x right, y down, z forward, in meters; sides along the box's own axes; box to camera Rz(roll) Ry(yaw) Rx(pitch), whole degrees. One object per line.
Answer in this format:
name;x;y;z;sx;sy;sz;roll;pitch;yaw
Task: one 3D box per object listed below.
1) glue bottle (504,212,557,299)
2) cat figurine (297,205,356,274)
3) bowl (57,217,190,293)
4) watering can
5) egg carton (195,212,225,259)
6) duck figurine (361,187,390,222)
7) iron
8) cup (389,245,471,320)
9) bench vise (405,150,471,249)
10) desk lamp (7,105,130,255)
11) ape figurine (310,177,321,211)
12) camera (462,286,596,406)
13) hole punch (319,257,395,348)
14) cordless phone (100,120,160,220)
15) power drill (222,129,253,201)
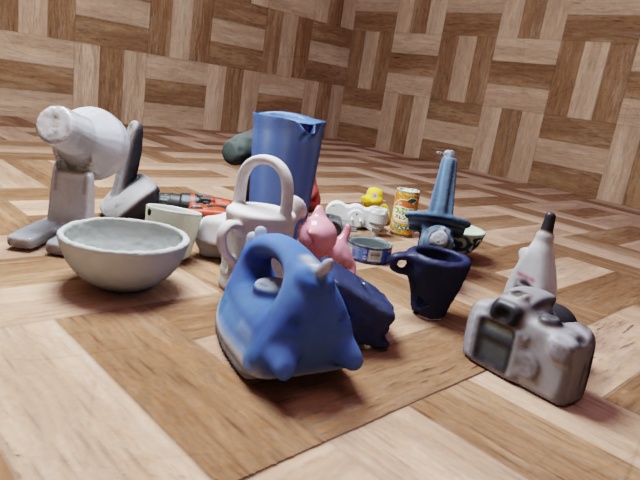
glue bottle;0.311;0.043;0.825;0.037;0.173;0.077;-1;17;-32
cat figurine;0.008;0.003;0.912;0.067;0.118;0.128;20;19;38
bowl;-0.259;0.025;0.760;0.167;0.075;0.167;8;15;-2
watering can;-0.083;-0.026;0.820;0.100;0.194;0.173;11;15;8
egg carton;-0.129;0.000;0.942;0.150;0.069;0.107;15;16;23
duck figurine;0.131;-0.084;1.378;0.077;0.086;0.105;21;19;40
iron;-0.052;0.053;0.642;0.119;0.141;0.257;0;17;-30
cup;0.149;0.062;0.815;0.118;0.095;0.091;5;15;-13
bench vise;0.224;-0.044;1.015;0.121;0.220;0.207;6;15;-10
desk lamp;-0.389;-0.105;0.906;0.118;0.213;0.203;8;15;-2
ape figurine;-0.032;-0.119;1.406;0.076;0.092;0.077;5;15;-13
camera;0.269;0.111;0.688;0.137;0.101;0.142;-4;19;-39
hole punch;0.043;0.074;0.716;0.101;0.091;0.108;6;15;-10
cordless phone;-0.345;-0.122;1.050;0.094;0.185;0.147;-1;18;-34
power drill;-0.118;-0.149;1.237;0.075;0.208;0.230;18;18;33
